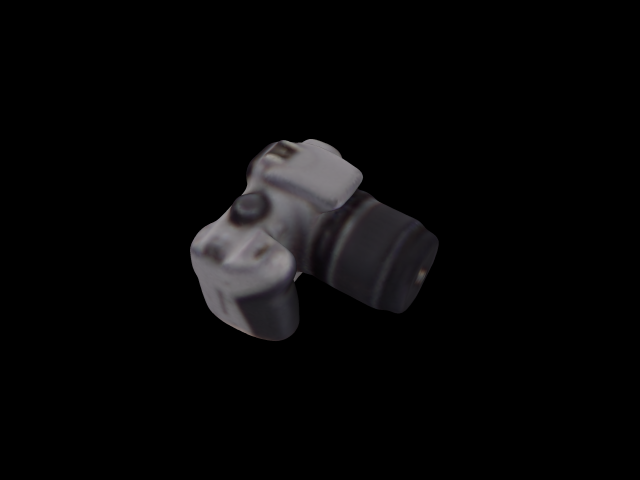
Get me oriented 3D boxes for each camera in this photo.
[{"bbox_3d":[0.004,0.001,0.400,0.136,0.101,0.143,27,57,20],"label":"camera"}]
